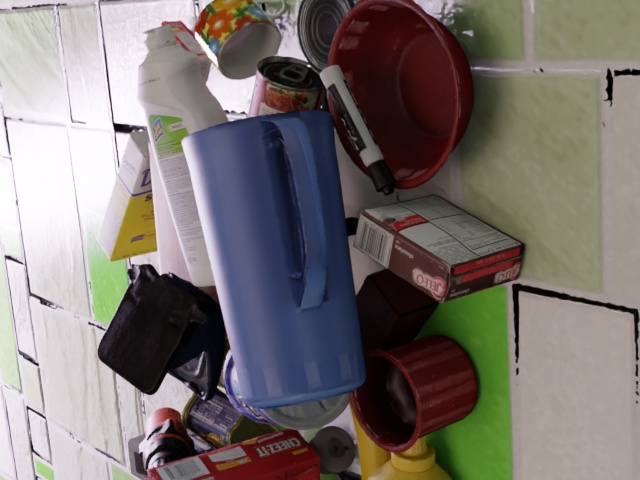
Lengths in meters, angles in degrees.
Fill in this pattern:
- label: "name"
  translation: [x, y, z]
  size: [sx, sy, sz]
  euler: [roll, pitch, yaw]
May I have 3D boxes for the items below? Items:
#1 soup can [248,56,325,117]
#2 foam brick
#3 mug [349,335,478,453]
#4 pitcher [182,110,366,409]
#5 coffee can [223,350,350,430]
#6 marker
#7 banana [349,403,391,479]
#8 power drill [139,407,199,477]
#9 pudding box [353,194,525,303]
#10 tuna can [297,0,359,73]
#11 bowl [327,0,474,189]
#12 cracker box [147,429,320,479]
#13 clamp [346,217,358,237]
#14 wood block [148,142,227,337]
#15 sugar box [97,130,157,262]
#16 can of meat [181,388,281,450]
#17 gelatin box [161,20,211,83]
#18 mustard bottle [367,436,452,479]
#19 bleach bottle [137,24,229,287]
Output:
- label: "soup can"
  translation: [-0.036, -0.117, 1.032]
  size: [0.069, 0.068, 0.102]
  euler: [43, 133, 36]
- label: "foam brick"
  translation: [0.062, 0.069, 0.981]
  size: [0.053, 0.051, 0.078]
  euler: [54, 139, 25]
- label: "mug"
  translation: [0.080, 0.137, 0.955]
  size: [0.117, 0.081, 0.093]
  euler: [-46, 65, 48]
- label: "pitcher"
  translation: [-0.031, 0.015, 0.905]
  size: [0.145, 0.149, 0.243]
  euler: [-12, 86, 25]
- label: "coffee can"
  translation: [-0.033, 0.132, 1.049]
  size: [0.140, 0.102, 0.103]
  euler: [155, 99, -73]
- label: "marker"
  translation: [0.033, -0.092, 0.898]
  size: [0.020, 0.020, 0.121]
  euler: [-41, 69, 50]
- label: "banana"
  translation: [0.048, 0.204, 1.056]
  size: [0.070, 0.037, 0.198]
  euler: [11, 110, 50]
- label: "power drill"
  translation: [-0.123, 0.280, 1.182]
  size: [0.187, 0.057, 0.184]
  euler: [50, -178, -15]
- label: "pudding box"
  translation: [0.098, 0.005, 0.882]
  size: [0.114, 0.089, 0.039]
  euler: [36, 127, 41]
- label: "tuna can"
  translation: [0.017, -0.192, 0.966]
  size: [0.086, 0.033, 0.086]
  euler: [21, 118, 47]
- label: "bowl"
  translation: [0.076, -0.126, 0.893]
  size: [0.162, 0.055, 0.162]
  euler: [22, 119, 47]
- label: "cracker box"
  translation: [-0.084, 0.316, 1.094]
  size: [0.072, 0.164, 0.214]
  euler: [38, 133, 54]
- label: "clamp"
  translation: [-0.007, 0.001, 1.058]
  size: [0.172, 0.039, 0.120]
  euler: [40, 129, 38]
- label: "wood block"
  translation: [-0.118, -0.007, 1.156]
  size: [0.090, 0.090, 0.206]
  euler: [15, 113, 49]
- label: "sugar box"
  translation: [-0.192, -0.054, 1.234]
  size: [0.048, 0.093, 0.176]
  euler: [54, 139, 24]
- label: "can of meat"
  translation: [-0.092, 0.213, 1.194]
  size: [0.084, 0.057, 0.102]
  euler: [17, 157, 45]
- label: "gelatin box"
  translation: [-0.158, -0.189, 1.197]
  size: [0.073, 0.030, 0.089]
  euler: [49, 135, 32]
- label: "mustard bottle"
  translation: [0.085, 0.264, 1.003]
  size: [0.096, 0.058, 0.192]
  euler: [10, 110, 26]
- label: "bleach bottle"
  translation: [-0.114, -0.084, 1.029]
  size: [0.103, 0.067, 0.251]
  euler: [-10, 101, 40]
